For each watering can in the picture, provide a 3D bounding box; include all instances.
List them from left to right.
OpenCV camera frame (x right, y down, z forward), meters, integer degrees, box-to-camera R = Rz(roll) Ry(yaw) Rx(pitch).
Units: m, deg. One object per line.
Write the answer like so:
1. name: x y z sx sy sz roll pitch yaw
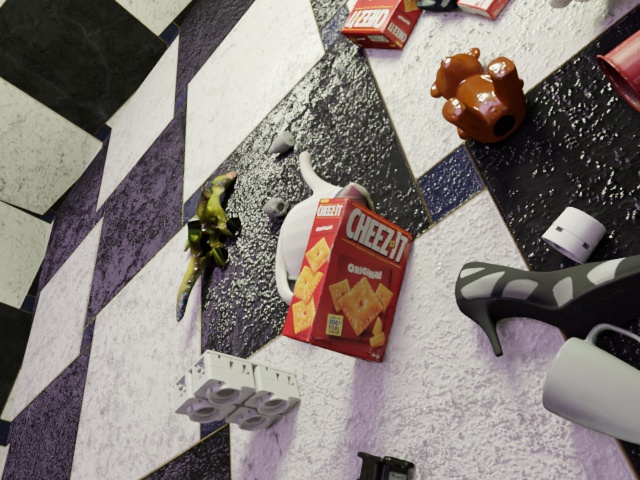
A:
1. watering can: 0.003 -0.048 0.958 0.222 0.103 0.354 -18 54 43

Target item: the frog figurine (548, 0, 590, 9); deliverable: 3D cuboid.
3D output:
1. frog figurine: 0.378 -0.374 0.673 0.124 0.135 0.160 38 79 26

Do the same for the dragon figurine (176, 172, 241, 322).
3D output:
1. dragon figurine: -0.308 -0.001 1.342 0.414 0.121 0.242 -68 19 -9
